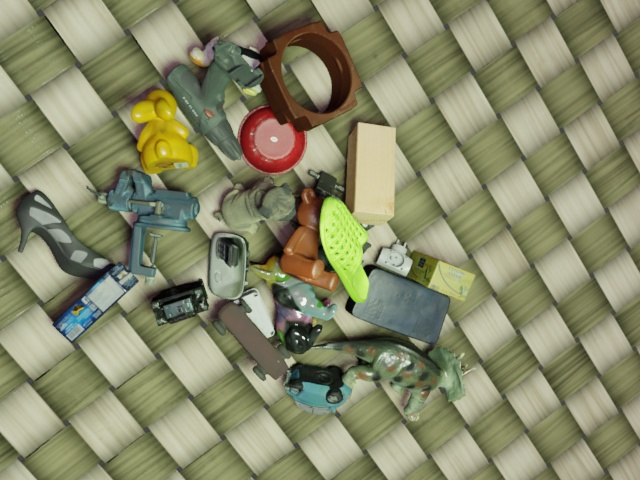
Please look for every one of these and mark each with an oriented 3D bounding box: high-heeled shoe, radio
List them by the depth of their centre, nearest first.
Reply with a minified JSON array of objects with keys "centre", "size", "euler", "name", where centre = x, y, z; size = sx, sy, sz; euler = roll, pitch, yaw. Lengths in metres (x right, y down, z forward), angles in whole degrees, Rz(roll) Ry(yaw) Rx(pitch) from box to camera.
[{"centre":[-0.530,-0.007,1.163],"size":[0.248,0.086,0.145],"euler":[23,59,-30],"name":"high-heeled shoe"},{"centre":[0.190,0.153,1.294],"size":[0.229,0.073,0.131],"euler":[21,91,-13],"name":"radio"}]

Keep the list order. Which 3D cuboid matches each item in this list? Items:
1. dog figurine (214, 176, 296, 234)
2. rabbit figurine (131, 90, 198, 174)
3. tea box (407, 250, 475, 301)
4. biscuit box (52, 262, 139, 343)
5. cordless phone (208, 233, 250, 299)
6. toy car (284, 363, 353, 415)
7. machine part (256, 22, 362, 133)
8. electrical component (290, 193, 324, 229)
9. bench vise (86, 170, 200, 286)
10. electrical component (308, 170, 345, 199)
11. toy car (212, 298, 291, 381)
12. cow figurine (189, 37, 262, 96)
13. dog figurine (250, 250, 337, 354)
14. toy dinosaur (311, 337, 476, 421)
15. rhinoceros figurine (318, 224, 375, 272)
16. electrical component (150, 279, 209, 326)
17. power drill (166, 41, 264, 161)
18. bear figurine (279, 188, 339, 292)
[{"centre":[-0.144,-0.069,1.148],"size":[0.172,0.191,0.121],"euler":[-31,100,-4],"name":"dog figurine"},{"centre":[-0.339,-0.239,1.129],"size":[0.122,0.162,0.173],"euler":[-6,80,3],"name":"rabbit figurine"},{"centre":[0.274,0.080,1.250],"size":[0.098,0.170,0.068],"euler":[21,92,-13],"name":"tea box"},{"centre":[-0.477,0.134,1.140],"size":[0.202,0.063,0.059],"euler":[-39,100,20],"name":"biscuit box"},{"centre":[-0.190,0.063,1.157],"size":[0.089,0.184,0.146],"euler":[4,95,-15],"name":"cordless phone"},{"centre":[-0.007,0.360,1.267],"size":[0.162,0.109,0.102],"euler":[7,112,-2],"name":"toy car"},{"centre":[-0.025,-0.349,1.164],"size":[0.201,0.087,0.200],"euler":[-33,104,-28],"name":"machine part"},{"centre":[-0.029,-0.067,1.246],"size":[0.078,0.045,0.102],"euler":[-3,101,-38],"name":"electrical component"},{"centre":[-0.376,-0.025,1.150],"size":[0.224,0.129,0.240],"euler":[7,91,-8],"name":"bench vise"},{"centre":[0.012,-0.124,1.238],"size":[0.094,0.021,0.063],"euler":[29,48,-11],"name":"electrical component"},{"centre":[-0.149,0.221,1.188],"size":[0.089,0.053,0.202],"euler":[-42,98,-14],"name":"toy car"},{"centre":[-0.192,-0.391,1.167],"size":[0.167,0.068,0.098],"euler":[24,86,-15],"name":"cow figurine"},{"centre":[-0.083,0.133,1.227],"size":[0.219,0.108,0.191],"euler":[35,92,-8],"name":"dog figurine"},{"centre":[0.187,0.289,1.250],"size":[0.404,0.131,0.192],"euler":[28,115,-20],"name":"toy dinosaur"},{"centre":[0.050,0.018,1.258],"size":[0.190,0.073,0.112],"euler":[-36,91,-3],"name":"rhinoceros figurine"},{"centre":[-0.303,0.136,1.170],"size":[0.115,0.134,0.058],"euler":[-20,100,-10],"name":"electrical component"},{"centre":[-0.203,-0.295,1.123],"size":[0.232,0.207,0.086],"euler":[47,52,-10],"name":"power drill"},{"centre":[-0.006,-0.005,1.159],"size":[0.132,0.120,0.196],"euler":[15,73,31],"name":"bear figurine"}]
